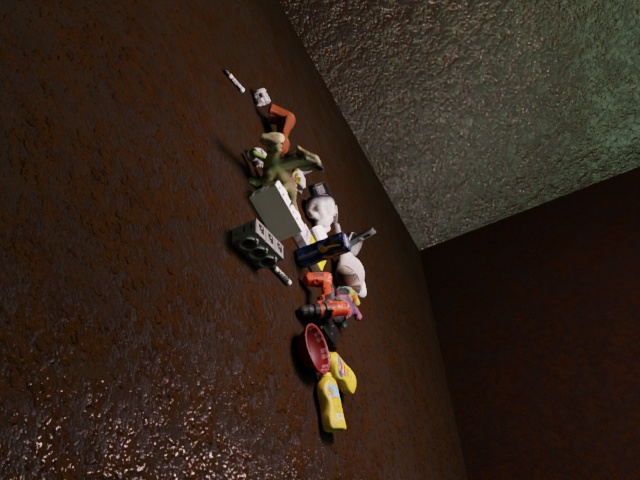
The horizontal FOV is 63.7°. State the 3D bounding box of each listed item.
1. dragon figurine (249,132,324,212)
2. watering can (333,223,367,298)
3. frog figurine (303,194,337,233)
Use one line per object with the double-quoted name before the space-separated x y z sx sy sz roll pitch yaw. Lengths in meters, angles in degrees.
"dragon figurine" -0.100 -0.228 1.789 0.403 0.241 0.125 46 42 -41
"watering can" 0.116 0.109 2.232 0.345 0.103 0.227 64 19 -10
"frog figurine" 0.007 -0.110 2.190 0.138 0.121 0.161 -5 80 -37
